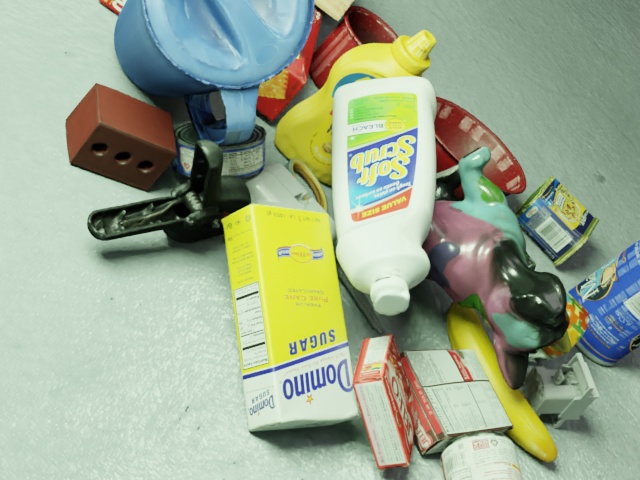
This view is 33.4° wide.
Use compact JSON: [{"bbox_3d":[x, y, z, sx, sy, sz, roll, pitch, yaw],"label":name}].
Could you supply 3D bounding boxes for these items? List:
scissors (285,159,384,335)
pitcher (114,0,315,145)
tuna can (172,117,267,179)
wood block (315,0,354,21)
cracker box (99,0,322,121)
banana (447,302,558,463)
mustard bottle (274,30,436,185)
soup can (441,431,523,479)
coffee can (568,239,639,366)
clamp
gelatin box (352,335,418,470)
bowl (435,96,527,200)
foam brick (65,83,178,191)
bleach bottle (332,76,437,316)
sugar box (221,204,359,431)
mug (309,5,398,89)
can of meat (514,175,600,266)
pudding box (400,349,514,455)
[{"bbox_3d":[-0.007,0.001,1.020,0.096,0.016,0.202,9,49,-41],"label":"scissors"},{"bbox_3d":[-0.103,-0.173,0.904,0.145,0.149,0.243,37,-10,-16],"label":"pitcher"},{"bbox_3d":[-0.091,-0.082,0.956,0.086,0.034,0.086,2,24,-1],"label":"tuna can"},{"bbox_3d":[-0.042,-0.342,1.163,0.205,0.090,0.091,33,13,-24],"label":"wood block"},{"bbox_3d":[-0.104,-0.245,1.115,0.213,0.072,0.164,35,35,-17],"label":"cracker box"},{"bbox_3d":[0.174,0.132,1.065,0.069,0.037,0.198,2,54,-45],"label":"banana"},{"bbox_3d":[0.046,-0.138,1.061,0.096,0.192,0.058,34,36,-19],"label":"mustard bottle"},{"bbox_3d":[0.144,0.224,0.910,0.068,0.069,0.102,25,39,-29],"label":"soup can"},{"bbox_3d":[0.364,0.069,1.246,0.102,0.141,0.103,28,38,-25],"label":"coffee can"},{"bbox_3d":[-0.097,-0.035,0.863,0.171,0.120,0.039,0,64,-65],"label":"clamp"},{"bbox_3d":[0.056,0.136,0.896,0.073,0.030,0.089,-65,141,-64],"label":"gelatin box"},{"bbox_3d":[0.167,-0.096,1.265,0.162,0.055,0.162,30,29,-19],"label":"bowl"},{"bbox_3d":[-0.167,-0.087,0.900,0.078,0.053,0.051,20,42,-34],"label":"foam brick"},{"bbox_3d":[0.062,-0.040,0.936,0.102,0.068,0.251,-4,47,3],"label":"bleach bottle"},{"bbox_3d":[-0.024,0.063,0.867,0.093,0.048,0.176,5,69,-45],"label":"sugar box"},{"bbox_3d":[0.049,-0.202,1.231,0.117,0.082,0.093,27,38,-27],"label":"mug"},{"bbox_3d":[0.296,-0.026,1.346,0.084,0.058,0.102,46,33,3],"label":"can of meat"},{"bbox_3d":[0.119,0.147,0.988,0.113,0.039,0.090,3,53,-45],"label":"pudding box"}]
